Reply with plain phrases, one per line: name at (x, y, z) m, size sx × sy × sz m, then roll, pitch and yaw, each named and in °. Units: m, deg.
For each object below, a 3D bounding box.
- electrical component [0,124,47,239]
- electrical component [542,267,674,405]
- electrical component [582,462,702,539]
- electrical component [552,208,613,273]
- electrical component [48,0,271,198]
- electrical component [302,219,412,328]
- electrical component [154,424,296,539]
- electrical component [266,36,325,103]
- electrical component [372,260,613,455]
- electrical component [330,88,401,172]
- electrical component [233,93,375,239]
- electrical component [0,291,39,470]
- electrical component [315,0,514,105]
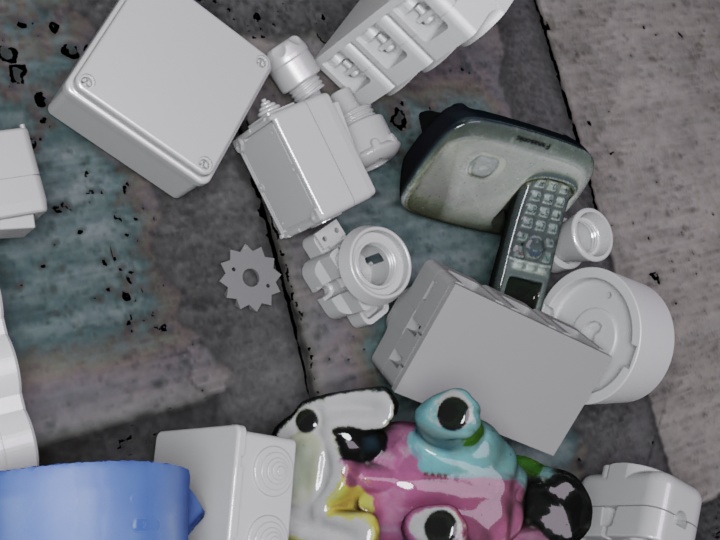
electrical component at (-0.240, -0.042, 0.627) m, size 0.096 × 0.062 × 0.061 m, roll -14°, pitch 86°, yaw -34°
electrical component at (0.199, 0.055, 0.857) m, size 0.060 × 0.108 × 0.108 m, roll 10°, pitch 73°, yaw -37°
electrical component at (0.215, 0.189, 0.840) m, size 0.054 × 0.095 × 0.059 m, roll 30°, pitch 64°, yaw -23°
electrical component at (0.174, -0.023, 0.888) m, size 0.045 × 0.055 × 0.045 m, roll 8°, pitch 74°, yaw -31°
electrical component at (-0.131, -0.123, 0.718) m, size 0.109 × 0.056 × 0.108 m, roll 35°, pitch 63°, yaw -21°
electrical component at (0.000, 0.000, 0.772) m, size 0.058 × 0.057 × 0.078 m, roll -37°, pitch 99°, yaw -33°
electrical component at (-0.085, 0.144, 0.657) m, size 0.048 × 0.100 × 0.099 m, roll 18°, pitch 69°, yaw -40°
electrical component at (-0.043, -0.139, 0.791) m, size 0.035 × 0.035 × 0.061 m, roll -41°, pitch 104°, yaw -32°
electrical component at (0.096, 0.064, 0.799) m, size 0.150 × 0.061 × 0.089 m, roll 24°, pitch 100°, yaw -26°
electrical component at (-0.002, -0.105, 0.804) m, size 0.048 × 0.048 × 0.062 m, roll -23°, pitch 84°, yaw -34°
electrical component at (-0.040, -0.080, 0.762) m, size 0.061 × 0.062 × 0.096 m, roll -29°, pitch 95°, yaw -34°
electrical component at (-0.237, 0.063, 0.609) m, size 0.074 × 0.052 × 0.138 m, roll -12°, pitch 84°, yaw -33°
electrical component at (0.043, -0.185, 0.786) m, size 0.062 × 0.150 × 0.089 m, roll 42°, pitch 60°, yaw -16°
